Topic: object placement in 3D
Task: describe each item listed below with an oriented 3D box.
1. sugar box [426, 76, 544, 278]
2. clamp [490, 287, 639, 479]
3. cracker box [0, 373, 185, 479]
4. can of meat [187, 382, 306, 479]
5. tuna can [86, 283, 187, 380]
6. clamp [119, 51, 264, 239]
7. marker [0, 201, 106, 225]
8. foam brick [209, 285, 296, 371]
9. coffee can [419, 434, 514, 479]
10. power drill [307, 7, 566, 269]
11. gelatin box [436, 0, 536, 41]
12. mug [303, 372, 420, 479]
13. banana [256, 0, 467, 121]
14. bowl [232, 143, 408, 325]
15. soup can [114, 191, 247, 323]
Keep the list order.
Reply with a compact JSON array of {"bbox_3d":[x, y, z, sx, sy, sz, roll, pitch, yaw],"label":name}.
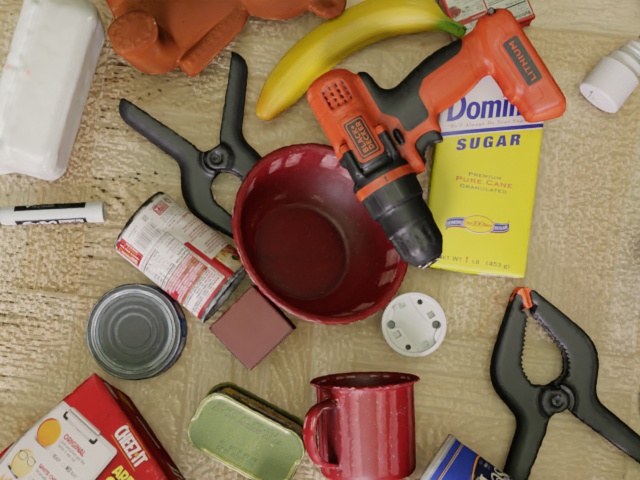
[{"bbox_3d":[0.143,-0.058,0.937,0.093,0.048,0.176,7,87,2],"label":"sugar box"},{"bbox_3d":[0.195,0.146,0.925,0.164,0.036,0.210,-23,89,-1],"label":"clamp"},{"bbox_3d":[-0.213,0.244,0.880,0.213,0.072,0.164,-41,58,-2],"label":"cracker box"},{"bbox_3d":[-0.060,0.166,0.905,0.102,0.084,0.057,28,87,2],"label":"can of meat"},{"bbox_3d":[-0.161,0.080,0.938,0.086,0.034,0.086,0,86,1],"label":"tuna can"},{"bbox_3d":[-0.104,-0.072,0.945,0.120,0.039,0.171,-16,86,0],"label":"clamp"},{"bbox_3d":[-0.253,-0.023,0.954,0.121,0.020,0.020,-2,86,1],"label":"marker"},{"bbox_3d":[-0.057,0.075,0.914,0.053,0.078,0.051,-43,88,-3],"label":"foam brick"},{"bbox_3d":[0.134,0.239,0.863,0.140,0.102,0.103,34,87,11],"label":"coffee can"},{"bbox_3d":[0.106,-0.092,0.891,0.187,0.057,0.184,-29,85,-2],"label":"power drill"},{"bbox_3d":[0.141,-0.222,0.958,0.073,0.030,0.089,-22,86,-2],"label":"gelatin box"},{"bbox_3d":[0.031,0.158,0.893,0.093,0.117,0.081,-2,91,42],"label":"mug"},{"bbox_3d":[0.026,-0.172,0.944,0.198,0.037,0.070,-24,53,5],"label":"banana"},{"bbox_3d":[-0.006,0.001,0.913,0.162,0.055,0.162,8,67,-20],"label":"bowl"},{"bbox_3d":[-0.119,0.014,0.925,0.102,0.068,0.068,39,87,4],"label":"soup can"}]
